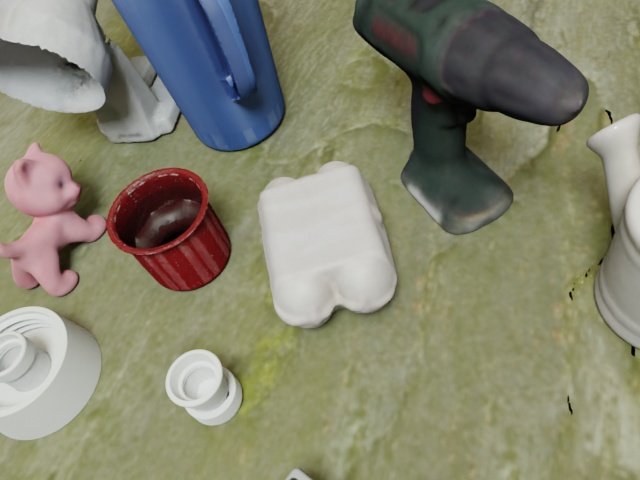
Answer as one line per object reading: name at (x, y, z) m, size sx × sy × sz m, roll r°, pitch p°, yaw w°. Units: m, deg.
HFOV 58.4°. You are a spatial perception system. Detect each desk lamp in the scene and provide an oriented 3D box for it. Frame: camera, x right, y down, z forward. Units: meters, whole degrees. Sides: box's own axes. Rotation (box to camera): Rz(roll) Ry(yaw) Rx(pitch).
desk lamp at (-0.238, -0.198, 0.600) m, size 0.117 × 0.214 × 0.203 m, roll 2°, pitch 57°, yaw 15°

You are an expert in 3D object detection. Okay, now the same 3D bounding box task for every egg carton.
egg carton at (0.005, 0.002, 0.495) m, size 0.107 × 0.069 × 0.150 m, roll -17°, pitch 54°, yaw 2°

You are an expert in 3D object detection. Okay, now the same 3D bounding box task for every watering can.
watering can at (0.241, -0.011, 0.369) m, size 0.172 × 0.194 × 0.101 m, roll 34°, pitch 70°, yaw 30°

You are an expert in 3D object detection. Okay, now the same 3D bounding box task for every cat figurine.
cat figurine at (-0.271, -0.028, 0.552) m, size 0.067 × 0.118 × 0.128 m, roll 4°, pitch 58°, yaw 17°

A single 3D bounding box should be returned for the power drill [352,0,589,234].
power drill at (0.109, -0.102, 0.454) m, size 0.075 × 0.209 × 0.229 m, roll -31°, pitch 55°, yaw -8°
